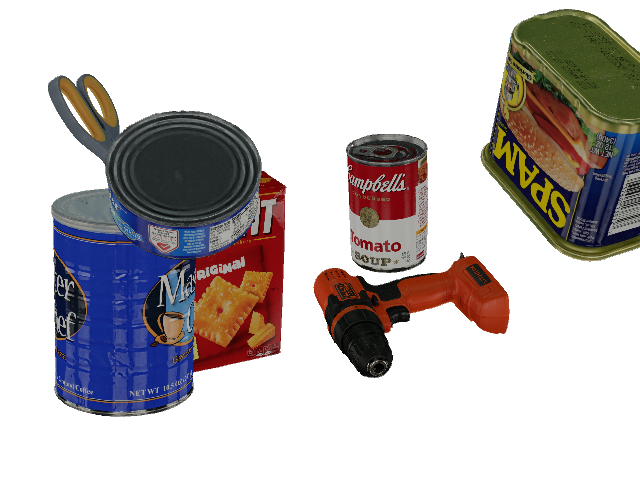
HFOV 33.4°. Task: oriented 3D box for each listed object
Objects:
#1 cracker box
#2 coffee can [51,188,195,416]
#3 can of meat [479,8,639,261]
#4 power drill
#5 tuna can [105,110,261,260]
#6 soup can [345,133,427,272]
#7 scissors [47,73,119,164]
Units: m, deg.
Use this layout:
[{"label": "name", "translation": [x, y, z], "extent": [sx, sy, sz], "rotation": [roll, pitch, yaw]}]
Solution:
[{"label": "cracker box", "translation": [-0.125, 0.039, 1.212], "extent": [0.163, 0.214, 0.072], "rotation": [-8, 23, -28]}, {"label": "coffee can", "translation": [-0.141, 0.042, 0.772], "extent": [0.103, 0.140, 0.103], "rotation": [3, 16, -1]}, {"label": "can of meat", "translation": [0.130, -0.055, 0.537], "extent": [0.057, 0.084, 0.102], "rotation": [-15, 47, -19]}, {"label": "power drill", "translation": [0.098, 0.075, 1.123], "extent": [0.187, 0.057, 0.184], "rotation": [-7, 28, -13]}, {"label": "tuna can", "translation": [-0.077, -0.031, 0.600], "extent": [0.086, 0.086, 0.034], "rotation": [0, -39, -7]}, {"label": "soup can", "translation": [0.057, -0.032, 0.911], "extent": [0.068, 0.102, 0.068], "rotation": [-2, 26, 1]}, {"label": "scissors", "translation": [-0.181, -0.073, 0.985], "extent": [0.016, 0.201, 0.096], "rotation": [-24, 27, 19]}]
